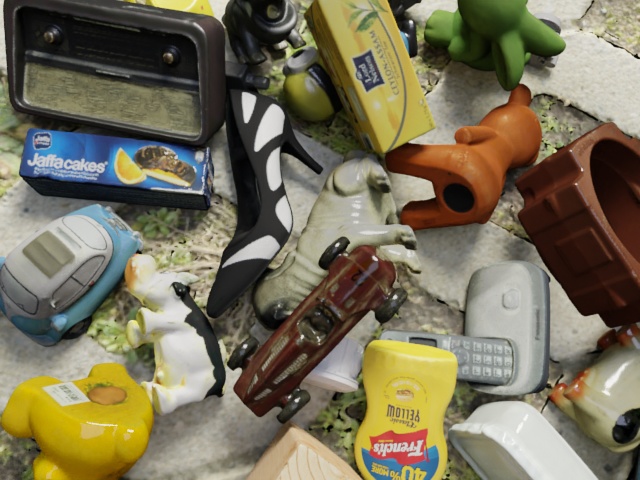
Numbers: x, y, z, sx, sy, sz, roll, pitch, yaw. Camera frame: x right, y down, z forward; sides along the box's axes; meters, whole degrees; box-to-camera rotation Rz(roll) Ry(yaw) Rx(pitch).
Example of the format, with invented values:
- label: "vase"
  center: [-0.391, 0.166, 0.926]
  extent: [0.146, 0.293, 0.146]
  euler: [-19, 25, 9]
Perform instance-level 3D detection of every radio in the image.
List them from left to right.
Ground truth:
- label: "radio"
  center: [-0.221, -0.193, 0.596]
  extent: [0.230, 0.073, 0.131]
  euler: [10, 118, 2]

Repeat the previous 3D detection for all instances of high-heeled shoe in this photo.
- label: "high-heeled shoe"
  center: [-0.095, -0.050, 0.592]
  extent: [0.145, 0.086, 0.249]
  euler: [36, 66, -12]

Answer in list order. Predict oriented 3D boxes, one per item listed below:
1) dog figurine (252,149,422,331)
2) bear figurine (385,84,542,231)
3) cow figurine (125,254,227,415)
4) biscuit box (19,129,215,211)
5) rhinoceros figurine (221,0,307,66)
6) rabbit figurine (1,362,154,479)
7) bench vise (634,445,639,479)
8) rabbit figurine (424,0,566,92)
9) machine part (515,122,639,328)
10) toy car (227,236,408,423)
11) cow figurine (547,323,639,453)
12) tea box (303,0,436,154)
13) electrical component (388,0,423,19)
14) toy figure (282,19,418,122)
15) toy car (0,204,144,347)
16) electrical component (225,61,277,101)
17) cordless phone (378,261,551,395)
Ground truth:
- label: "dog figurine"
  center: [-0.002, -0.002, 0.605]
  extent: [0.191, 0.121, 0.172]
  euler: [-21, 53, 5]
- label: "bear figurine"
  center: [0.184, -0.103, 0.647]
  extent: [0.132, 0.120, 0.196]
  euler: [4, 39, 36]
- label: "cow figurine"
  center: [-0.151, 0.092, 0.573]
  extent: [0.098, 0.068, 0.167]
  euler: [-7, 79, -36]
- label: "biscuit box"
  center: [-0.226, -0.079, 0.613]
  extent: [0.203, 0.063, 0.059]
  euler: [5, 75, -5]
- label: "rhinoceros figurine"
  center: [-0.067, -0.263, 0.614]
  extent: [0.073, 0.190, 0.112]
  euler: [-23, 106, -12]
- label: "rabbit figurine"
  center: [-0.217, 0.226, 0.517]
  extent: [0.163, 0.122, 0.173]
  euler: [25, 99, 22]
- label: "bench vise"
  center: [0.426, 0.258, 0.507]
  extent: [0.223, 0.241, 0.129]
  euler: [42, 63, -38]
- label: "rabbit figurine"
  center: [0.198, -0.252, 0.631]
  extent: [0.121, 0.170, 0.159]
  euler: [-38, 83, 16]
- label: "machine part"
  center: [0.327, -0.019, 0.608]
  extent: [0.201, 0.087, 0.201]
  euler: [-28, 84, -38]
- label: "toy car"
  center: [-0.007, 0.087, 0.514]
  extent: [0.089, 0.053, 0.202]
  euler: [45, 94, 10]
- label: "cow figurine"
  center: [0.373, 0.159, 0.608]
  extent: [0.195, 0.085, 0.127]
  euler: [-37, 77, -15]
- label: "tea box"
  center: [0.052, -0.185, 0.581]
  extent: [0.068, 0.098, 0.169]
  euler: [-26, 107, -4]
- label: "electrical component"
  center: [0.064, -0.332, 0.680]
  extent: [0.134, 0.058, 0.115]
  euler: [29, 53, 27]
- label: "toy figure"
  center: [0.038, -0.212, 0.664]
  extent: [0.180, 0.082, 0.089]
  euler: [-24, 81, -14]
- label: "toy car"
  center: [-0.269, 0.030, 0.563]
  extent: [0.109, 0.103, 0.161]
  euler: [44, 78, 4]
- label: "electrical component"
  center: [-0.100, -0.186, 0.651]
  extent: [0.094, 0.063, 0.021]
  euler: [15, 68, 15]
- label: "cordless phone"
  center: [0.160, 0.095, 0.611]
  extent: [0.184, 0.088, 0.146]
  euler: [3, 76, 14]
